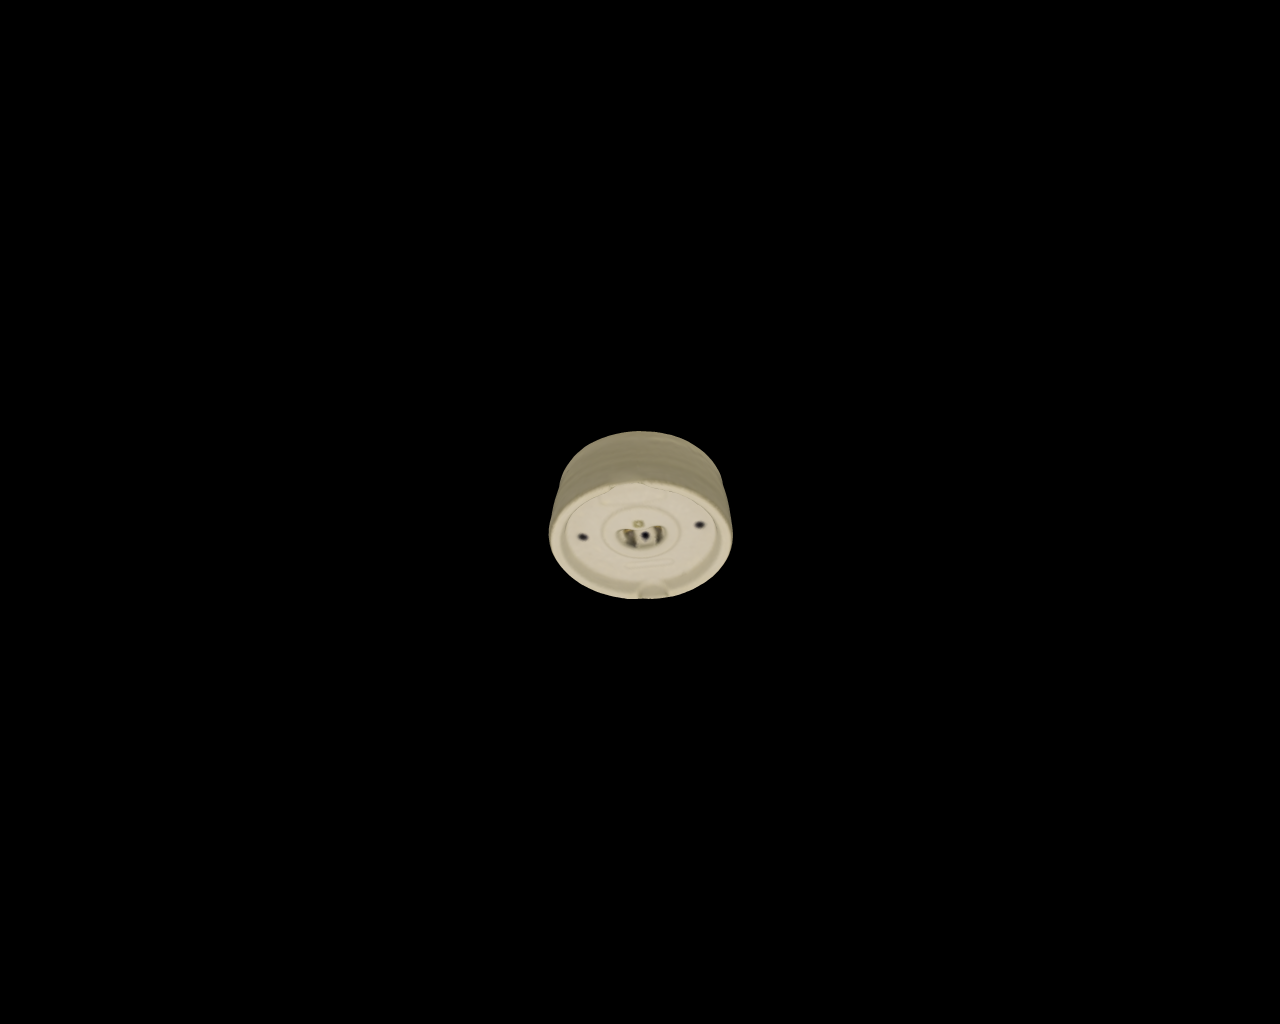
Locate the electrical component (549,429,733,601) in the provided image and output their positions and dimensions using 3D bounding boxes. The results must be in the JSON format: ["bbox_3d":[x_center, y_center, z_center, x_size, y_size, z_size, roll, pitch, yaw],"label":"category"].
[{"bbox_3d":[0.001,-0.003,0.650,0.108,0.060,0.108,0,-43,0],"label":"electrical component"}]
